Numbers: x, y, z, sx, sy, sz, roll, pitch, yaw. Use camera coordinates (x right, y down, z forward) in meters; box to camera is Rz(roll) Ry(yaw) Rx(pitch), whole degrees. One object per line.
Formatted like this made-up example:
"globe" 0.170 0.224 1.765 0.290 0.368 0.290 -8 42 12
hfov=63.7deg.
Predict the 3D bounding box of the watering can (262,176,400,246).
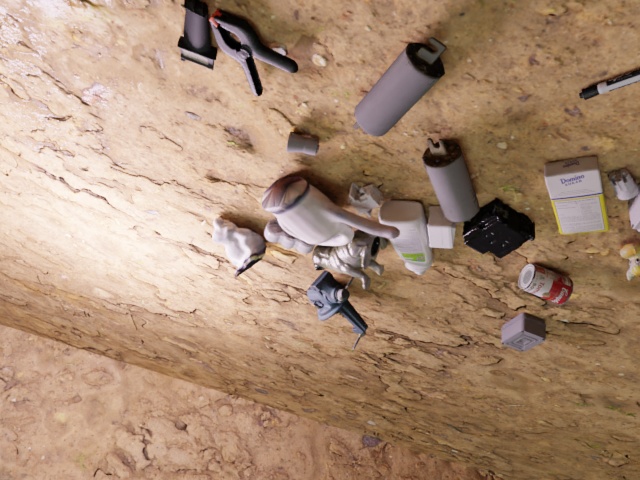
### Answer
"watering can" 0.004 -0.059 1.180 0.221 0.106 0.346 41 153 -30

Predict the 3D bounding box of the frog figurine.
"frog figurine" -0.229 0.002 1.423 0.160 0.124 0.135 55 154 9
